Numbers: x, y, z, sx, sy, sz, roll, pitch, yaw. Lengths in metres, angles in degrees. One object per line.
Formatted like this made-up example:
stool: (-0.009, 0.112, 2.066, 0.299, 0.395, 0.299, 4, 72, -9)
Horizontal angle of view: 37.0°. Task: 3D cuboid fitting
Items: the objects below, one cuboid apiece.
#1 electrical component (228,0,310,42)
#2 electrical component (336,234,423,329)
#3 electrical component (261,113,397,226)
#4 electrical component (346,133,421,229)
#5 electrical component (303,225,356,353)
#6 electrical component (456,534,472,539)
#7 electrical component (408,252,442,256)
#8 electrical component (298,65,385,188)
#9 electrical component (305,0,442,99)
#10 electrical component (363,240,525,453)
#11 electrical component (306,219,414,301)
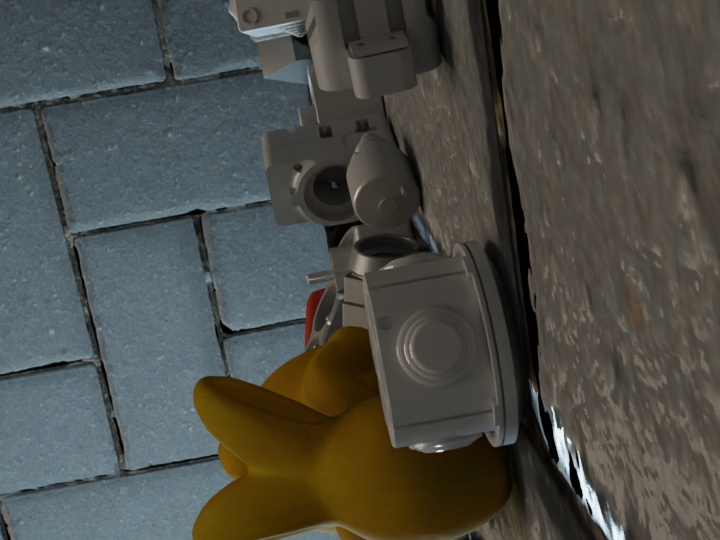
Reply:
electrical component: (-0.052, -0.222, 0.795, 0.048, 0.100, 0.099, -39, -61, -78)
electrical component: (0.017, 0.010, 0.663, 0.048, 0.066, 0.055, -35, -49, -53)
electrical component: (-0.019, -0.067, 0.740, 0.055, 0.089, 0.050, -103, 4, -54)
electrical component: (0.012, -0.058, 0.651, 0.078, 0.040, 0.040, -103, 4, -51)
electrical component: (0.007, 0.042, 0.821, 0.052, 0.074, 0.138, -26, 44, 67)
electrical component: (0.049, 0.196, 0.663, 0.096, 0.061, 0.061, 56, -157, -76)
electrical component: (0.032, 0.008, 0.516, 0.061, 0.035, 0.035, 143, 117, -84)
electrical component: (-0.014, -0.109, 0.818, 0.108, 0.060, 0.108, 170, 90, -88)
electrical component: (0.002, -0.113, 0.450, 0.078, 0.058, 0.057, -103, 1, -59)
electrical component: (0.031, 0.031, 0.418, 0.080, 0.051, 0.080, 170, 90, -88)
electrical component: (0.000, 0.000, 0.747, 0.083, 0.076, 0.047, 94, 166, -81)
